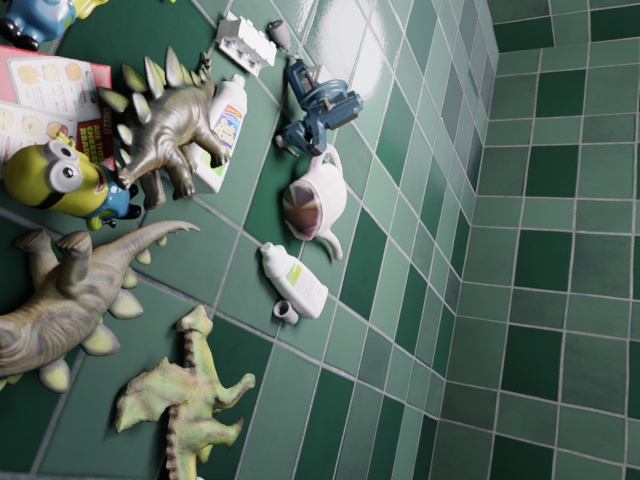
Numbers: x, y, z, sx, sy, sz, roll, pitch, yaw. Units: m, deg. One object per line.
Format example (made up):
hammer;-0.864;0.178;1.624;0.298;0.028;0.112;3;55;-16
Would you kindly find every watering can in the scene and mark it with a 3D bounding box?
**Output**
watering can;0.004;-0.066;1.302;0.228;0.104;0.341;-38;130;-52

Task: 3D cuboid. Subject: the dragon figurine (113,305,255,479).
dragon figurine;-0.260;0.319;0.917;0.240;0.121;0.418;36;59;-35
